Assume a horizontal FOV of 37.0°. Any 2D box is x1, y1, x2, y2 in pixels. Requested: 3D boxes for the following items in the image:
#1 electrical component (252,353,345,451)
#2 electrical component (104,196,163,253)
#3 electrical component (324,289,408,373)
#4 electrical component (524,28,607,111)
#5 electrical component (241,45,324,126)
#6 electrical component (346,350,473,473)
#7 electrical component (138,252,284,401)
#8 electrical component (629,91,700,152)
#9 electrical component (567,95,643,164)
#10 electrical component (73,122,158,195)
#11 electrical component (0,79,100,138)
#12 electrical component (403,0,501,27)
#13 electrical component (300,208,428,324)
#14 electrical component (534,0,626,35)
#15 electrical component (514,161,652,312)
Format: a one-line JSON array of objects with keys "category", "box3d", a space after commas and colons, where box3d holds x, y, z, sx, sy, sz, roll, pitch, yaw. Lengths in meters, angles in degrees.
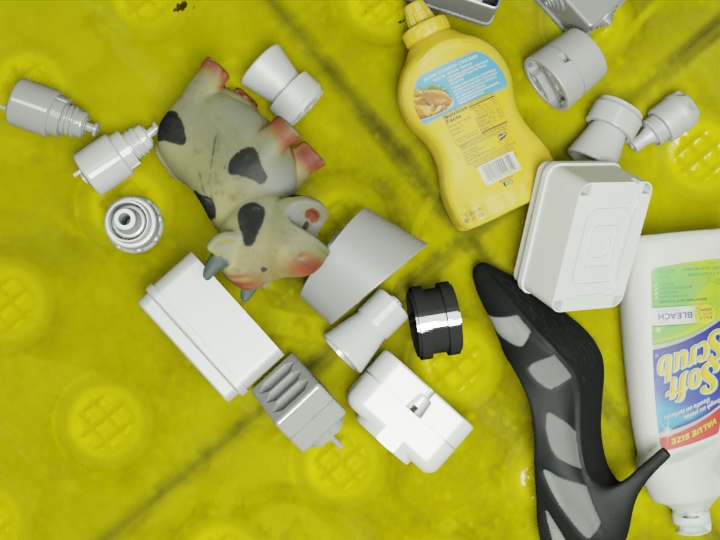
[{"category": "electrical component", "box3d": [-0.040, 0.119, 0.879, 0.047, 0.066, 0.076, -43, 120, -4]}, {"category": "electrical component", "box3d": [-0.186, -0.039, 0.873, 0.048, 0.062, 0.048, 0, 88, -4]}, {"category": "electrical component", "box3d": [0.008, 0.048, 0.893, 0.065, 0.044, 0.044, -44, 91, -9]}, {"category": "electrical component", "box3d": [0.174, -0.170, 0.906, 0.047, 0.055, 0.055, -39, 91, -8]}, {"category": "electrical component", "box3d": [-0.064, -0.153, 0.894, 0.055, 0.045, 0.045, 43, 86, -2]}, {"category": "electrical component", "box3d": [0.037, 0.119, 0.885, 0.095, 0.054, 0.059, 42, 86, -1]}, {"category": "electrical component", "box3d": [-0.120, 0.047, 0.866, 0.057, 0.078, 0.113, -42, 91, -7]}, {"category": "electrical component", "box3d": [0.258, -0.123, 0.919, 0.061, 0.035, 0.035, -37, 90, -3]}, {"category": "electrical component", "box3d": [0.208, -0.114, 0.910, 0.045, 0.045, 0.055, 30, 86, -2]}, {"category": "electrical component", "box3d": [-0.199, -0.095, 0.885, 0.078, 0.040, 0.040, -35, 90, -4]}, {"category": "electrical component", "box3d": [-0.253, -0.128, 0.883, 0.078, 0.040, 0.040, 20, 87, -3]}, {"category": "electrical component", "box3d": [0.077, -0.275, 0.902, 0.109, 0.056, 0.108, 17, 87, -3]}, {"category": "electrical component", "box3d": [0.000, 0.000, 0.867, 0.064, 0.099, 0.099, 36, 86, 5]}, {"category": "electrical component", "box3d": [0.192, -0.257, 0.913, 0.100, 0.048, 0.099, -43, 91, -4]}, {"category": "electrical component", "box3d": [0.178, -0.029, 0.870, 0.078, 0.057, 0.113, -4, 116, -29]}]
